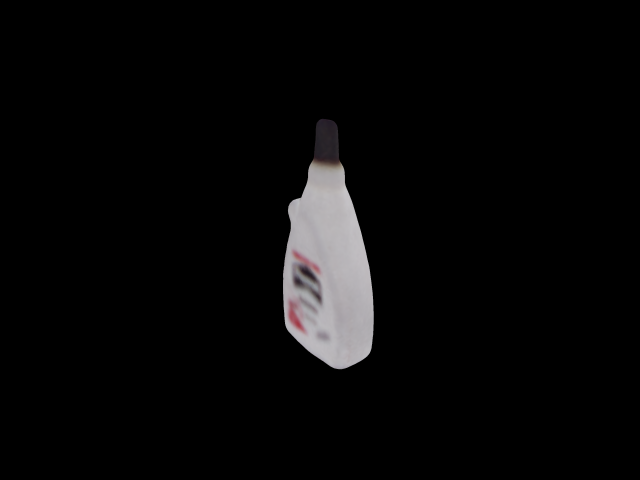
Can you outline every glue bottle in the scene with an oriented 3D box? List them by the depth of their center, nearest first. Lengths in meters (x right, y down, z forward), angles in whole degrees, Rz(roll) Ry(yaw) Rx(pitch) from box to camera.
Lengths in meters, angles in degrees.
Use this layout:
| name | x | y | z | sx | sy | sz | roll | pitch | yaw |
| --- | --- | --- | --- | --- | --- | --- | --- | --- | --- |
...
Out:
| name | x | y | z | sx | sy | sz | roll | pitch | yaw |
| --- | --- | --- | --- | --- | --- | --- | --- | --- | --- |
| glue bottle | 0.004 | 0.001 | 0.400 | 0.037 | 0.173 | 0.077 | -20 | 32 | -36 |
